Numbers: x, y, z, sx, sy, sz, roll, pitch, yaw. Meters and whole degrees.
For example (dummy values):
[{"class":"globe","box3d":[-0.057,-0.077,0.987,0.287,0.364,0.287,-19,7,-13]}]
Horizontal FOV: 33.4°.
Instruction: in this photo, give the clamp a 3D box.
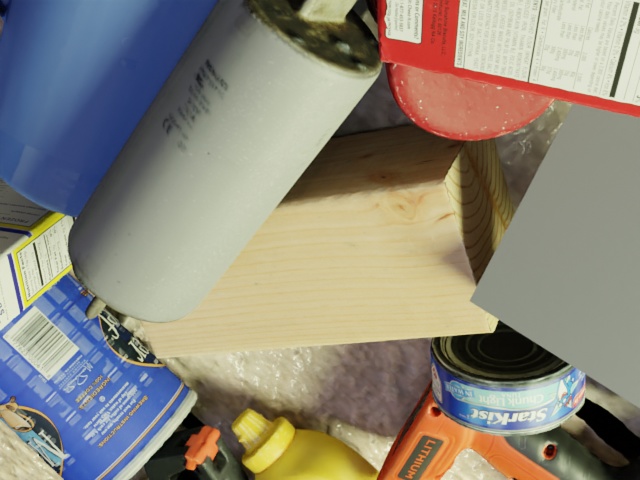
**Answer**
[{"class":"clamp","box3d":[-0.098,0.180,0.763,0.120,0.039,0.171,15,138,12]}]

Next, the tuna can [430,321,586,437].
[{"class":"tuna can","box3d":[0.104,0.070,0.594,0.086,0.086,0.034,5,119,21]}]

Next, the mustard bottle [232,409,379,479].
[{"class":"mustard bottle","box3d":[0.015,0.185,0.718,0.191,0.058,0.096,45,140,-5]}]

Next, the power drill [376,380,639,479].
[{"class":"power drill","box3d":[0.132,0.165,0.658,0.187,0.057,0.185,26,123,5]}]

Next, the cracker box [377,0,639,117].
[{"class":"cracker box","box3d":[0.145,-0.125,0.400,0.214,0.164,0.072,14,148,14]}]

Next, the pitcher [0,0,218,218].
[{"class":"pitcher","box3d":[-0.097,-0.132,0.528,0.149,0.144,0.243,48,128,21]}]

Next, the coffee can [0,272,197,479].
[{"class":"coffee can","box3d":[-0.168,0.094,0.718,0.140,0.102,0.103,45,126,-6]}]

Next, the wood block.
[{"class":"wood block","box3d":[-0.004,0.000,0.598,0.206,0.090,0.091,-8,115,27]}]

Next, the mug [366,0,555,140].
[{"class":"mug","box3d":[0.079,-0.097,0.495,0.117,0.081,0.093,18,131,-19]}]

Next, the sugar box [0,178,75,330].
[{"class":"sugar box","box3d":[-0.190,0.000,0.626,0.093,0.176,0.048,5,120,21]}]
